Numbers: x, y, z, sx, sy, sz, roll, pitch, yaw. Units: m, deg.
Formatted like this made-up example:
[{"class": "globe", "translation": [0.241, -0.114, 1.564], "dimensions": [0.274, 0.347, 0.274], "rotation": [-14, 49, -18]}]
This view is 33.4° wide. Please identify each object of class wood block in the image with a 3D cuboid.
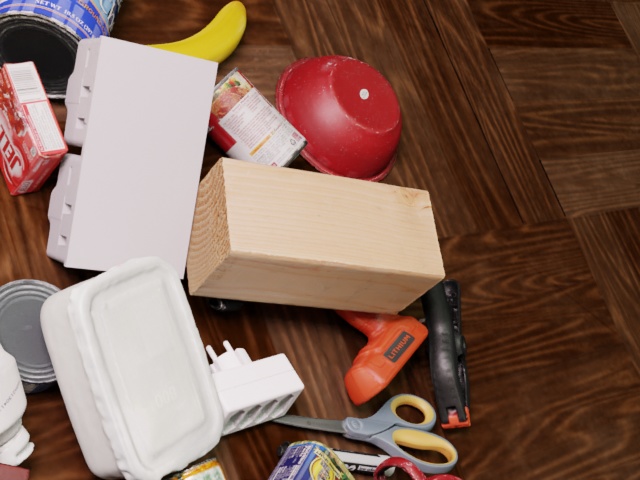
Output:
[{"class": "wood block", "translation": [-0.006, 0.001, 0.935], "dimensions": [0.205, 0.090, 0.091], "rotation": [7, 59, -28]}]

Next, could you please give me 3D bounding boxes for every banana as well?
[{"class": "banana", "translation": [-0.132, -0.197, 1.069], "dimensions": [0.197, 0.037, 0.069], "rotation": [-26, 83, -43]}]

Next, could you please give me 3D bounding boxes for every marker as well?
[{"class": "marker", "translation": [0.015, 0.197, 0.962], "dimensions": [0.120, 0.020, 0.020], "rotation": [15, 57, -30]}]

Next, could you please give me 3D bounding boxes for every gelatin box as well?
[{"class": "gelatin box", "translation": [-0.250, -0.092, 0.893], "dimensions": [0.030, 0.073, 0.089], "rotation": [-14, 75, -40]}]

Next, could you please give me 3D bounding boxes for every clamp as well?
[{"class": "clamp", "translation": [0.123, 0.098, 1.061], "dimensions": [0.120, 0.039, 0.171], "rotation": [42, 38, -54]}]

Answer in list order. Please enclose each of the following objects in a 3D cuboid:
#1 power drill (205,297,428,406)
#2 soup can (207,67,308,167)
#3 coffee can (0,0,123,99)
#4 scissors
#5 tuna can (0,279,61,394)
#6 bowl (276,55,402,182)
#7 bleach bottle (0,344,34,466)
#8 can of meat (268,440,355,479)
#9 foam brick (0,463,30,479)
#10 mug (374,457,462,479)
[{"class": "power drill", "translation": [0.001, 0.061, 0.999], "dimensions": [0.187, 0.057, 0.184], "rotation": [48, 46, 0]}, {"class": "soup can", "translation": [-0.070, -0.109, 1.044], "dimensions": [0.102, 0.069, 0.068], "rotation": [45, 47, -8]}, {"class": "coffee can", "translation": [-0.232, -0.212, 0.956], "dimensions": [0.102, 0.103, 0.140], "rotation": [27, 51, -23]}, {"class": "scissors", "translation": [0.037, 0.164, 0.998], "dimensions": [0.201, 0.016, 0.096], "rotation": [22, 34, -12]}, {"class": "tuna can", "translation": [-0.229, 0.076, 0.837], "dimensions": [0.086, 0.034, 0.086], "rotation": [18, 55, -28]}, {"class": "bowl", "translation": [0.034, -0.142, 1.151], "dimensions": [0.161, 0.055, 0.162], "rotation": [19, 54, -28]}, {"class": "bleach bottle", "translation": [-0.279, 0.061, 0.726], "dimensions": [0.250, 0.068, 0.102], "rotation": [61, 29, -22]}, {"class": "can of meat", "translation": [-0.007, 0.231, 0.891], "dimensions": [0.102, 0.058, 0.083], "rotation": [57, 41, -19]}, {"class": "foam brick", "translation": [-0.239, 0.199, 0.746], "dimensions": [0.051, 0.053, 0.078], "rotation": [16, 57, -30]}, {"class": "mug", "translation": [0.089, 0.246, 0.947], "dimensions": [0.093, 0.082, 0.117], "rotation": [-19, 78, -42]}]
